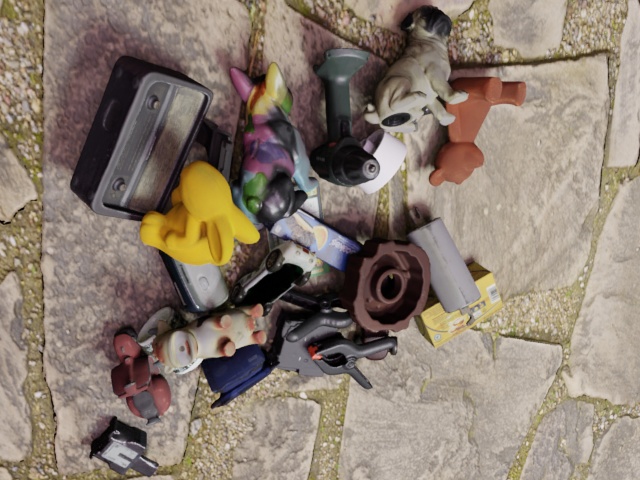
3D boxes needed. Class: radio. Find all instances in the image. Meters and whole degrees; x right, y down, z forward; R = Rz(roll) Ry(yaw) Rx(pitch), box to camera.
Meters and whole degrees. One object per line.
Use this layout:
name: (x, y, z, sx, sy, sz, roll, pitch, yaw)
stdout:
radio: (-0.264, -0.144, 0.793, 0.131, 0.073, 0.229, 6, 113, -59)

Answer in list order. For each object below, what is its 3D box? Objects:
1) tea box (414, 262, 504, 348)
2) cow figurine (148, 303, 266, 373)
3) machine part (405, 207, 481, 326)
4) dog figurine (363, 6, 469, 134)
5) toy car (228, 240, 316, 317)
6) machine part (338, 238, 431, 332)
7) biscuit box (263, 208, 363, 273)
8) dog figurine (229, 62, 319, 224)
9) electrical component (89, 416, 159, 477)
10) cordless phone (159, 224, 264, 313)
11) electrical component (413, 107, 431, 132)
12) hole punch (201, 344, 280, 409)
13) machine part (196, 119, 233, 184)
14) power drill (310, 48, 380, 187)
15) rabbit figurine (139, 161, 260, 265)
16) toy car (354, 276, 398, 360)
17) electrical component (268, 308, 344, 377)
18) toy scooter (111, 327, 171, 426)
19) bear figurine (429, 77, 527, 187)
tea box: (0.276, 0.131, 1.095, 0.170, 0.068, 0.098, -27, 114, -6)
cow figurine: (-0.190, 0.157, 0.877, 0.127, 0.195, 0.085, -12, 89, 28)
machine part: (0.232, 0.047, 1.012, 0.079, 0.079, 0.243, -27, 86, -7)
dog figurine: (0.142, -0.286, 0.884, 0.172, 0.121, 0.190, -8, 75, -15)
toy car: (-0.086, 0.072, 0.936, 0.073, 0.056, 0.201, 29, 131, -26)
machine part: (0.118, 0.079, 0.960, 0.179, 0.056, 0.179, -7, 104, -29)
biscuit box: (-0.002, -0.003, 0.948, 0.202, 0.063, 0.059, 29, 96, -28)
dog figurine: (-0.088, -0.157, 0.834, 0.109, 0.191, 0.219, 1, 122, 25)
electrical component: (-0.355, 0.389, 0.996, 0.119, 0.048, 0.075, 36, 95, -25)
cordless phone: (-0.166, 0.028, 0.911, 0.184, 0.089, 0.146, -25, 93, -24)
electrical component: (0.178, -0.243, 0.963, 0.063, 0.021, 0.093, -14, 111, -13)
hole punch: (-0.154, 0.218, 0.969, 0.142, 0.116, 0.092, -30, 106, -6)
machine part: (-0.162, -0.143, 0.827, 0.039, 0.139, 0.084, -7, 125, -22)
power drill: (0.042, -0.186, 0.840, 0.086, 0.232, 0.207, -7, 93, -16)
rabbit figurine: (-0.174, -0.034, 0.779, 0.122, 0.162, 0.173, -36, 163, -40)
toy car: (0.110, 0.144, 1.056, 0.089, 0.053, 0.202, 0, 108, 4)
electrical component: (-0.023, 0.198, 1.030, 0.134, 0.058, 0.114, 10, 107, -20)
toy scooter: (-0.307, 0.249, 0.916, 0.075, 0.135, 0.183, -21, 114, -11)
bear figurine: (0.270, -0.186, 0.954, 0.120, 0.132, 0.195, -2, 104, -39)
